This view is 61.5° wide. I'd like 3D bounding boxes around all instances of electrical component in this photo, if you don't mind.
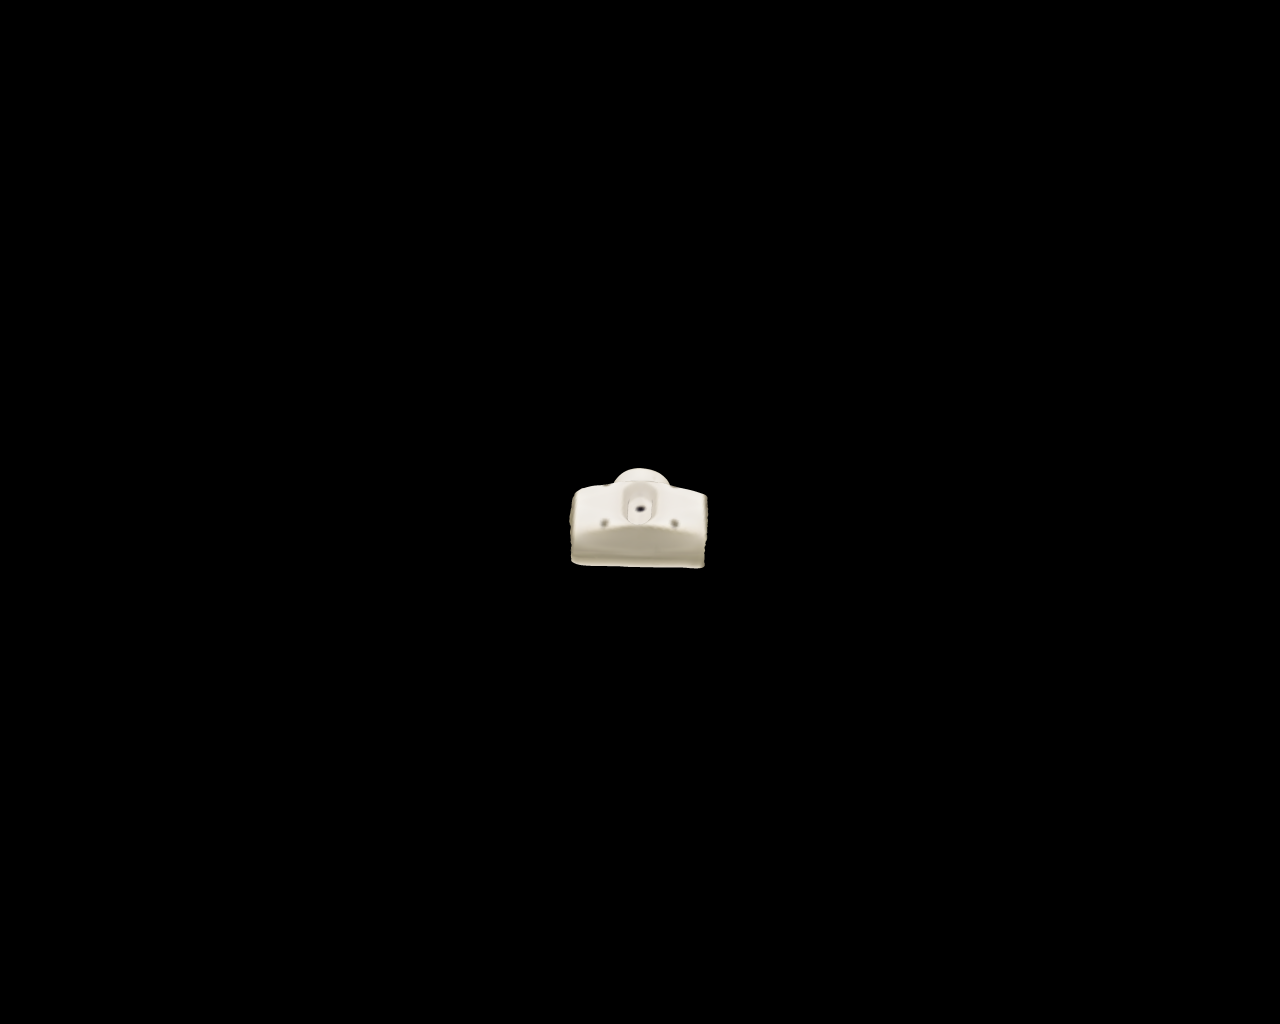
[{"bbox_3d":[0.001,-0.003,0.650,0.077,0.043,0.079,2,43,2],"label":"electrical component"}]
